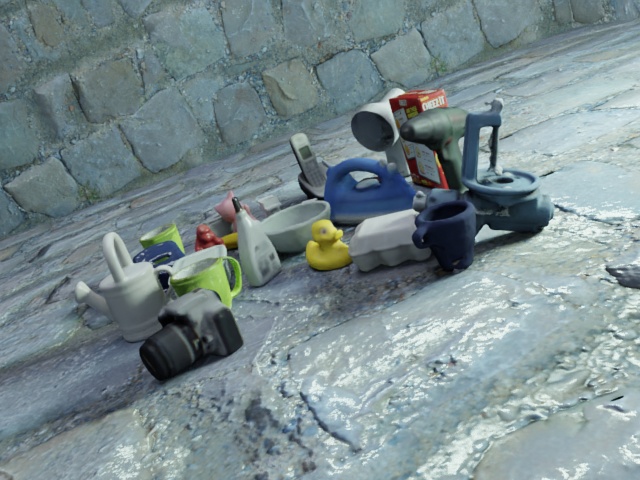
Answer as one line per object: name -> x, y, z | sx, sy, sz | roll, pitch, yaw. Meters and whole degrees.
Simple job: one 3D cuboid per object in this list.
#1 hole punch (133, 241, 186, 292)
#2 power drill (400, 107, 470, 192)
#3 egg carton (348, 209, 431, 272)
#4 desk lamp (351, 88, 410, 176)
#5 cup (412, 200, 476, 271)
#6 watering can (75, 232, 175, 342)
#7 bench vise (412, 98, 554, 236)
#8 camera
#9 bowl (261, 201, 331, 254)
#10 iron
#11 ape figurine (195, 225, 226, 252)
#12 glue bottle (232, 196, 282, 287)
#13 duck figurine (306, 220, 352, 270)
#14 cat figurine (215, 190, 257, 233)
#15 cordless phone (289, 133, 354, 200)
hole punch -> -0.342, 0.058, 1.258 | 0.109, 0.091, 0.100 | -27, 20, -23
power drill -> 0.239, -0.155, 1.092 | 0.075, 0.209, 0.230 | -4, 23, 39
egg carton -> 0.125, -0.001, 0.985 | 0.150, 0.069, 0.107 | -13, 19, 19
desk lamp -> 0.188, -0.269, 1.468 | 0.117, 0.214, 0.204 | -3, 24, 41
cup -> 0.189, 0.004, 0.862 | 0.118, 0.095, 0.091 | -31, 21, -32
watering can -> -0.352, 0.081, 1.035 | 0.173, 0.194, 0.100 | -27, 19, -21
bench vise -> 0.244, -0.098, 0.900 | 0.207, 0.220, 0.121 | -18, 18, 4
camera -> -0.212, 0.140, 0.871 | 0.137, 0.101, 0.142 | -33, 22, -36
bowl -> -0.048, -0.018, 1.204 | 0.167, 0.075, 0.167 | -17, 18, 6
iron -> 0.107, -0.117, 1.225 | 0.257, 0.142, 0.119 | -1, 25, 44
ape figurine -> -0.258, 0.009, 1.314 | 0.078, 0.092, 0.076 | -29, 21, -28
glue bottle -> -0.130, -0.002, 1.084 | 0.037, 0.173, 0.078 | -5, 23, 38
duck figurine -> 0.010, 0.004, 1.063 | 0.104, 0.086, 0.078 | 1, 27, 47
cat figurine -> -0.207, -0.065, 1.437 | 0.067, 0.118, 0.127 | -31, 21, -31
cordless phone -> 0.000, -0.207, 1.528 | 0.148, 0.185, 0.093 | -31, 21, -32
